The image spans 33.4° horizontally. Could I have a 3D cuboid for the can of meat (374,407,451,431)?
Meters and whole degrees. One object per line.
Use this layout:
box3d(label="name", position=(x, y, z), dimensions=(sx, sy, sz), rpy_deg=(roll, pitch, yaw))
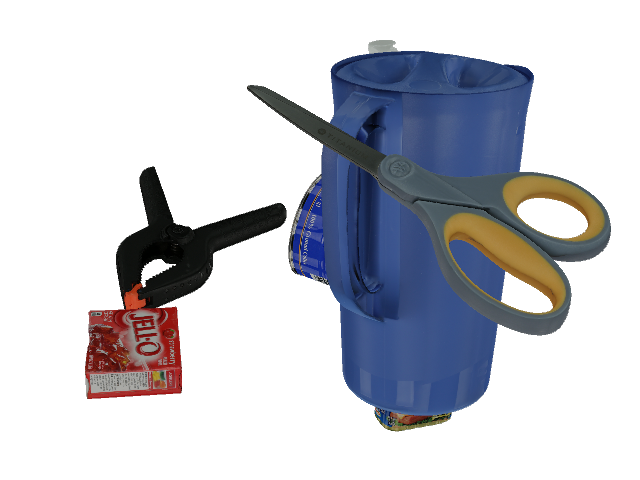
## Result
box3d(label="can of meat", position=(0.119, 0.183, 1.319), dimensions=(0.102, 0.084, 0.057), rpy_deg=(-5, 26, -22))

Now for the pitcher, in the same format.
box3d(label="pitcher", position=(0.065, -0.003, 0.736), dimensions=(0.149, 0.243, 0.145), rpy_deg=(-2, 21, -8))

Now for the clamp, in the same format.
box3d(label="clamp", position=(-0.150, -0.002, 1.065), dimensions=(0.165, 0.036, 0.209), rpy_deg=(20, 40, 17))

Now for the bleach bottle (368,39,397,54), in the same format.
box3d(label="bleach bottle", position=(0.066, -0.094, 1.181), dimensions=(0.102, 0.251, 0.068), rpy_deg=(-10, 24, -12))

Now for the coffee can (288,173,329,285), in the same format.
box3d(label="coffee can", position=(0.056, 0.005, 0.964), dimensions=(0.140, 0.103, 0.102), rpy_deg=(19, 7, 22))

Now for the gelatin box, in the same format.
box3d(label="gelatin box", position=(-0.148, 0.087, 0.849), dimensions=(0.073, 0.030, 0.089), rpy_deg=(-2, 29, -8))

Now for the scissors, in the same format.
box3d(label="scissors", position=(0.058, -0.035, 0.525), dimensions=(0.096, 0.202, 0.016), rpy_deg=(-28, -32, -23))
